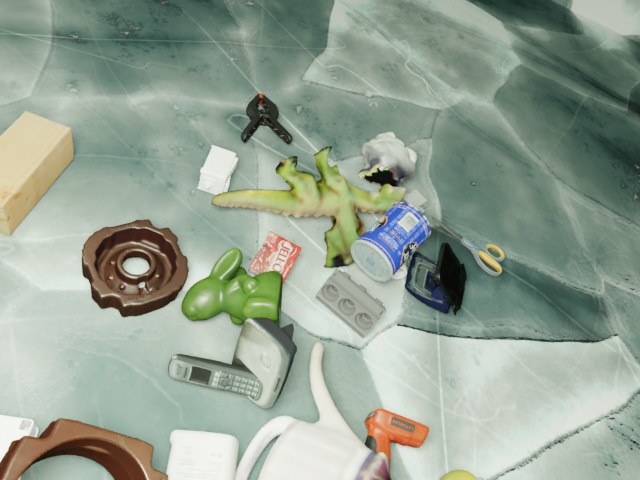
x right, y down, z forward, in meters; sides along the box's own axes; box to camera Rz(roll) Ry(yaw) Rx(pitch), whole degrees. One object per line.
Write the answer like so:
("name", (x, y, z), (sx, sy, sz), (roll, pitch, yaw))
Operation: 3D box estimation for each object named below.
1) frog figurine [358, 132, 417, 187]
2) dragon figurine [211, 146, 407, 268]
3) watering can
("frog figurine", (0.170, -0.211, 1.253), (0.137, 0.120, 0.163), (12, 60, 12))
("dragon figurine", (0.003, -0.055, 1.087), (0.414, 0.120, 0.245), (-23, 74, -24))
("watering can", (0.001, 0.317, 0.762), (0.225, 0.101, 0.355), (11, 50, 26))
